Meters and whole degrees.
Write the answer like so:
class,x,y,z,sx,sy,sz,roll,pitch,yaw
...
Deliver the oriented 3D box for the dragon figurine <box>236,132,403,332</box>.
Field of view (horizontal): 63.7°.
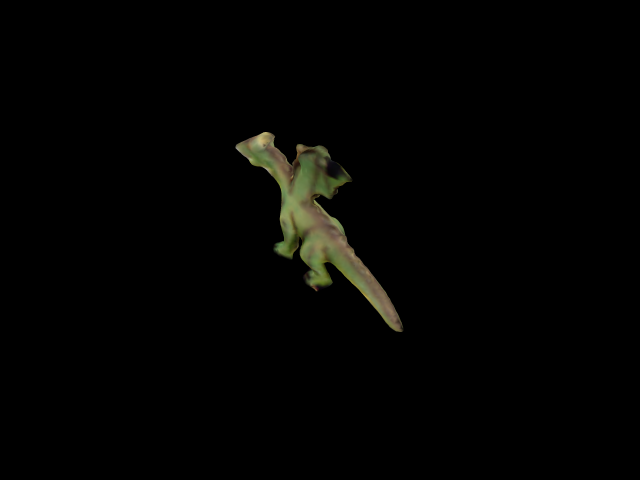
class,x,y,z,sx,sy,sz,roll,pitch,yaw
dragon figurine,0.003,-0.043,0.850,0.124,0.237,0.415,-36,59,-25
